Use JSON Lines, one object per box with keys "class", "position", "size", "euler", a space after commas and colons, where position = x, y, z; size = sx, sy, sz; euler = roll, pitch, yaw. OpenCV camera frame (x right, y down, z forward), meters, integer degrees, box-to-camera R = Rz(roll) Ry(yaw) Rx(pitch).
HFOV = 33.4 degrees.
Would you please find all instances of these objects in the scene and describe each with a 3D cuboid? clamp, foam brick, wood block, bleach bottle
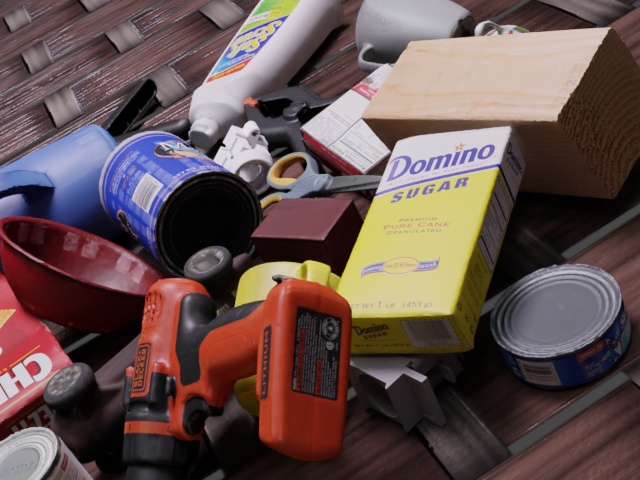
{"class": "clamp", "position": [-0.020, -0.110, 1.054], "size": [0.172, 0.039, 0.120], "euler": [7, 44, 42]}
{"class": "foam brick", "position": [-0.006, 0.001, 0.873], "size": [0.078, 0.051, 0.053], "euler": [3, 42, 39]}
{"class": "clamp", "position": [-0.241, -0.100, 1.203], "size": [0.210, 0.036, 0.165], "euler": [-39, 35, -13]}
{"class": "wood block", "position": [0.144, -0.099, 0.832], "size": [0.206, 0.090, 0.090], "euler": [9, 61, 52]}
{"class": "bleach bottle", "position": [-0.068, -0.191, 1.181], "size": [0.103, 0.068, 0.250], "euler": [-2, 42, 35]}

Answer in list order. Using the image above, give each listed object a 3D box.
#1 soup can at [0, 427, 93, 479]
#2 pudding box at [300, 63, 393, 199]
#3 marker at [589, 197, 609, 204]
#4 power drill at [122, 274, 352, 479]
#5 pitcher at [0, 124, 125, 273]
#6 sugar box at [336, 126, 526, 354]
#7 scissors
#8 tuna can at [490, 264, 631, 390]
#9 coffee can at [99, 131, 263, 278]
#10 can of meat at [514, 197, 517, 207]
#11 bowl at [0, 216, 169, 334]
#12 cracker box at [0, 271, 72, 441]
{"class": "soup can", "position": [-0.174, 0.181, 0.699], "size": [0.068, 0.102, 0.068], "euler": [-20, 33, 13]}
{"class": "pudding box", "position": [0.053, -0.100, 0.962], "size": [0.113, 0.039, 0.090], "euler": [-40, 55, -15]}
{"class": "marker", "position": [0.190, -0.057, 0.839], "size": [0.020, 0.020, 0.121], "euler": [-32, 32, -7]}
{"class": "power drill", "position": [-0.063, 0.104, 0.674], "size": [0.188, 0.057, 0.184], "euler": [-15, 66, 47]}
{"class": "pitcher", "position": [-0.292, -0.014, 1.026], "size": [0.242, 0.145, 0.149], "euler": [-33, 26, -14]}
{"class": "sugar box", "position": [0.076, -0.003, 0.730], "size": [0.093, 0.048, 0.176], "euler": [-4, 47, 30]}
{"class": "scissors", "position": [-0.010, -0.032, 0.913], "size": [0.096, 0.016, 0.202], "euler": [-53, 26, -3]}
{"class": "tuna can", "position": [0.156, 0.056, 0.691], "size": [0.086, 0.033, 0.086], "euler": [-20, 33, 13]}
{"class": "coffee can", "position": [-0.127, -0.032, 0.962], "size": [0.102, 0.102, 0.140], "euler": [-37, 33, -14]}
{"class": "can of meat", "position": [0.089, -0.012, 0.816], "size": [0.102, 0.057, 0.083], "euler": [-5, 41, 33]}
{"class": "bowl", "position": [-0.210, 0.037, 0.920], "size": [0.162, 0.161, 0.055], "euler": [35, 104, 55]}
{"class": "cracker box", "position": [-0.289, 0.129, 0.884], "size": [0.164, 0.072, 0.214], "euler": [-37, 34, -15]}
